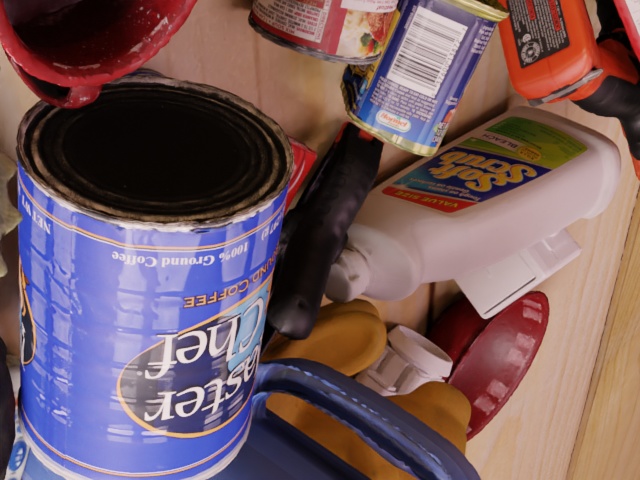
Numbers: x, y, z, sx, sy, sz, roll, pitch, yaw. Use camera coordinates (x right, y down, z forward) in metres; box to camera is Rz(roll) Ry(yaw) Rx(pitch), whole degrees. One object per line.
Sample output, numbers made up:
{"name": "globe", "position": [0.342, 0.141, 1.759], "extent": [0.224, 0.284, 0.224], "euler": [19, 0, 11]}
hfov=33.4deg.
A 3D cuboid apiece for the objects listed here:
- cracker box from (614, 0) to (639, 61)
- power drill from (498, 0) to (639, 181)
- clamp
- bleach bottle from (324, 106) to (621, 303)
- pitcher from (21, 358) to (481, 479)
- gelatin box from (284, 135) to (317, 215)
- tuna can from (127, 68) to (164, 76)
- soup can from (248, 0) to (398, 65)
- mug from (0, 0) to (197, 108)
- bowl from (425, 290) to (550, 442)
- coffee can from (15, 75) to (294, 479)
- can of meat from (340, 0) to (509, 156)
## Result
{"name": "cracker box", "position": [0.261, -0.148, 0.708], "extent": [0.164, 0.072, 0.213], "euler": [-38, 105, -53]}
{"name": "power drill", "position": [0.190, -0.136, 0.720], "extent": [0.057, 0.184, 0.187], "euler": [-27, 152, 36]}
{"name": "clamp", "position": [-0.004, 0.001, 0.591], "extent": [0.171, 0.039, 0.120], "euler": [-64, -163, -20]}
{"name": "bleach bottle", "position": [0.096, -0.017, 0.710], "extent": [0.250, 0.103, 0.068], "euler": [-29, 137, -41]}
{"name": "pitcher", "position": [-0.035, 0.137, 0.526], "extent": [0.149, 0.243, 0.145], "euler": [-45, 148, -20]}
{"name": "gelatin box", "position": [-0.048, -0.021, 0.569], "extent": [0.089, 0.030, 0.073], "euler": [-60, 151, 7]}
{"name": "tuna can", "position": [-0.085, -0.034, 0.498], "extent": [0.086, 0.034, 0.086], "euler": [-36, 145, -31]}
{"name": "soup can", "position": [0.011, -0.142, 0.499], "extent": [0.068, 0.069, 0.102], "euler": [-17, 132, -48]}
{"name": "mug", "position": [-0.096, -0.101, 0.367], "extent": [0.093, 0.082, 0.117], "euler": [-32, 143, -36]}
{"name": "bowl", "position": [0.130, 0.101, 0.924], "extent": [0.161, 0.055, 0.162], "euler": [-36, 145, -32]}
{"name": "coffee can", "position": [-0.070, 0.019, 0.433], "extent": [0.102, 0.103, 0.140], "euler": [-27, 141, -41]}
{"name": "can of meat", "position": [0.052, -0.102, 0.574], "extent": [0.102, 0.057, 0.084], "euler": [-95, -152, -67]}
